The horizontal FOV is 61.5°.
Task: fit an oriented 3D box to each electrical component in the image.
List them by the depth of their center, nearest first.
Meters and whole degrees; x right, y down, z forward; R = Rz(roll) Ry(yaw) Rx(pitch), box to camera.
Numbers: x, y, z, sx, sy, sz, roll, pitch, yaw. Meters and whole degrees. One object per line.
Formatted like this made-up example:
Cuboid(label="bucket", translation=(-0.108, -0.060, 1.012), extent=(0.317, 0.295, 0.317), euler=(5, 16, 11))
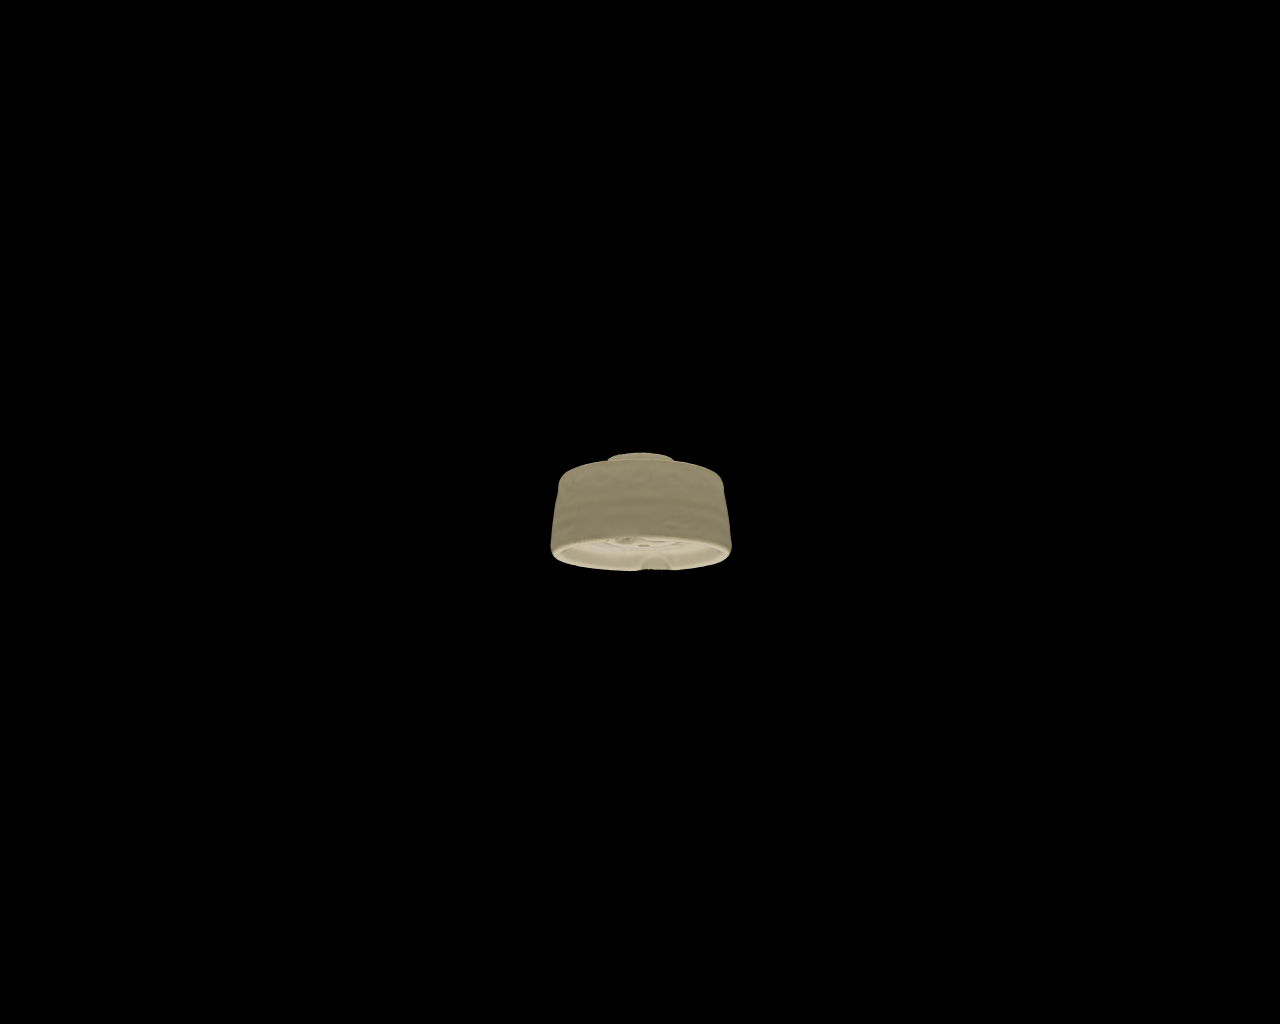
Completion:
Cuboid(label="electrical component", translation=(0.001, -0.003, 0.650), extent=(0.108, 0.060, 0.108), euler=(0, -13, 0))
